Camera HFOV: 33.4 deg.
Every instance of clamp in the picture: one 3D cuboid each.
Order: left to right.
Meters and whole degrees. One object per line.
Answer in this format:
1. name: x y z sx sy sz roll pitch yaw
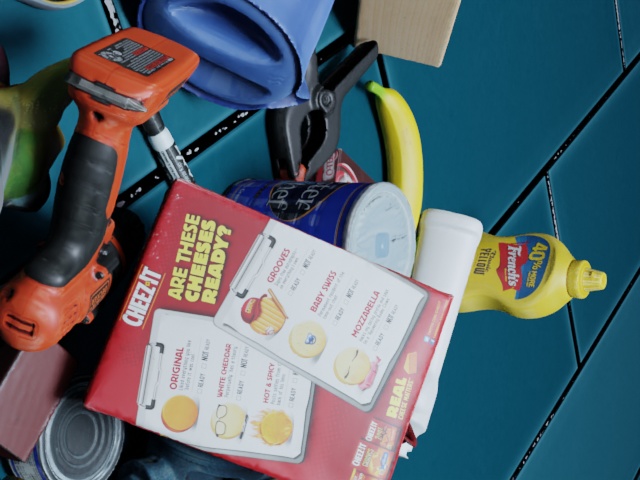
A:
1. clamp: -0.011 -0.136 0.959 0.120 0.039 0.171 33 68 -36

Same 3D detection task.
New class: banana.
1. banana: 0.077 -0.071 1.096 0.069 0.037 0.198 -20 109 -35

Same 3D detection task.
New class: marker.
1. marker: -0.114 -0.060 0.835 0.020 0.020 0.121 -55 134 -37

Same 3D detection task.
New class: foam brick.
1. foam brick: -0.205 0.096 0.693 0.051 0.053 0.078 53 51 -43

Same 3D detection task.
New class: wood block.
1. wood block: 0.087 -0.246 0.956 0.206 0.091 0.090 93 12 -75

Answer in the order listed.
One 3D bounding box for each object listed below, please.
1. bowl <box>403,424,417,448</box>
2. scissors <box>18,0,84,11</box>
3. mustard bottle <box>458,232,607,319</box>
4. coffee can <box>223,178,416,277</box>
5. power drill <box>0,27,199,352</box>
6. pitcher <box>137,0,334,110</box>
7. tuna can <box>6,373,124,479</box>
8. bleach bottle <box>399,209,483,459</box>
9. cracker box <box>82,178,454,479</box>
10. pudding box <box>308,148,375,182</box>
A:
1. bowl: 0.024 0.133 0.977 0.055 0.162 0.162 -33 133 4
2. scissors: -0.218 -0.177 0.679 0.201 0.016 0.096 -29 114 -50
3. mustard bottle: 0.217 0.038 1.166 0.058 0.192 0.096 49 55 -45
4. coffee can: -0.006 0.001 0.889 0.102 0.141 0.103 -8 100 -54
5. power drill: -0.135 -0.037 0.684 0.184 0.057 0.188 -66 177 -67
6. pitcher: -0.043 -0.237 0.835 0.149 0.145 0.242 85 23 -57
7. tuna can: -0.177 0.135 0.746 0.086 0.034 0.086 4 85 -58
8. bleach bottle: 0.108 0.101 1.111 0.102 0.068 0.251 83 21 -76
9. cracker box: -0.035 0.075 0.742 0.213 0.072 0.164 23 79 -11
10. pudding box: 0.028 -0.021 1.013 0.113 0.039 0.090 41 49 -50
